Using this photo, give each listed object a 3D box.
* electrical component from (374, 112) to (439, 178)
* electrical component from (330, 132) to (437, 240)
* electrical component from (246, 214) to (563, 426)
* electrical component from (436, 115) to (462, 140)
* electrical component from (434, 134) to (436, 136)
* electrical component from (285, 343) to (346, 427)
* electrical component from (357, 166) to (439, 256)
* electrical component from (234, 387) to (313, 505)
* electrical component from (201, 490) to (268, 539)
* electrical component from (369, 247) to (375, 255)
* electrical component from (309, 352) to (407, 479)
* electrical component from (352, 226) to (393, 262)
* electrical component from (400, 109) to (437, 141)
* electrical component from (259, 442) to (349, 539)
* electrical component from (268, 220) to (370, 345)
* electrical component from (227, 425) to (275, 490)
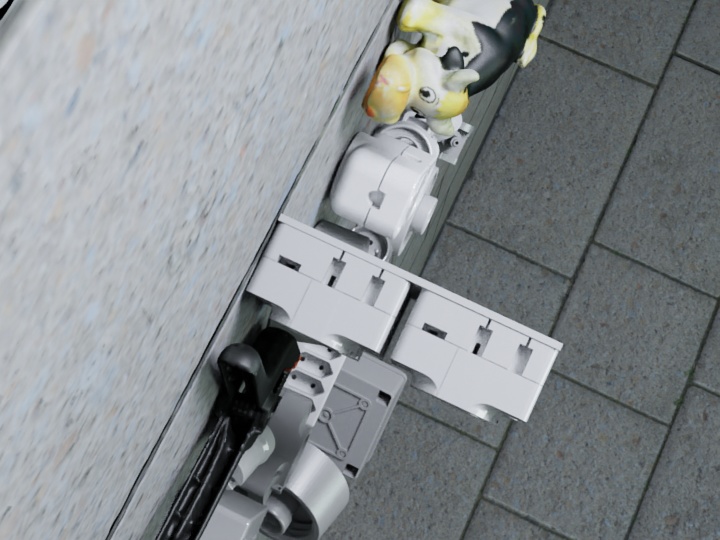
[{"bbox_3d":[0.035,-0.094,0.896,0.057,0.058,0.078,-41,155,-84],"label":"electrical component"},{"bbox_3d":[0.016,-0.066,0.809,0.095,0.059,0.053,-52,166,-69],"label":"electrical component"},{"bbox_3d":[0.026,0.038,0.693,0.105,0.186,0.060,71,45,-83],"label":"electrical component"},{"bbox_3d":[0.083,-0.167,1.102,0.055,0.048,0.066,95,19,-53],"label":"electrical component"},{"bbox_3d":[0.066,-0.156,1.021,0.046,0.040,0.040,98,17,-53],"label":"electrical component"},{"bbox_3d":[-0.049,0.090,0.973,0.083,0.047,0.076,-65,-173,-3],"label":"electrical component"},{"bbox_3d":[0.044,-0.066,1.093,0.108,0.060,0.108,25,90,-85],"label":"electrical component"},{"bbox_3d":[-0.077,0.144,0.889,0.050,0.056,0.089,103,13,-66],"label":"electrical component"},{"bbox_3d":[-0.120,0.217,0.795,0.108,0.056,0.108,72,43,-82],"label":"electrical component"},{"bbox_3d":[0.000,0.000,0.902,0.040,0.078,0.040,-53,-176,5],"label":"electrical component"},{"bbox_3d":[-0.025,0.131,1.057,0.108,0.109,0.056,-67,172,23],"label":"electrical component"},{"bbox_3d":[-0.003,0.004,1.044,0.077,0.043,0.079,99,17,-72],"label":"electrical component"},{"bbox_3d":[0.051,-0.130,0.958,0.055,0.045,0.045,-66,175,16],"label":"electrical component"},{"bbox_3d":[-0.071,0.204,0.975,0.060,0.108,0.108,-53,168,-41],"label":"electrical component"},{"bbox_3d":[-0.030,0.012,0.832,0.099,0.064,0.099,-165,-90,-85],"label":"electrical component"},{"bbox_3d":[-0.091,0.137,0.808,0.046,0.040,0.040,-49,164,-53],"label":"electrical component"}]
